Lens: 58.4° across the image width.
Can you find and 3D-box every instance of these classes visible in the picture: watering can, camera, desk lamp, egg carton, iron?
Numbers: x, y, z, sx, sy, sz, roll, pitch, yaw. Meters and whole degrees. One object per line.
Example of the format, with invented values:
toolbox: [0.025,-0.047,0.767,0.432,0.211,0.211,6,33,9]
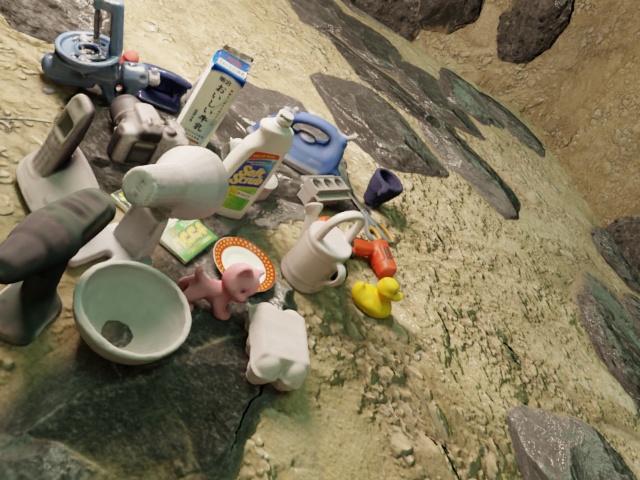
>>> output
watering can: [0.009,0.004,1.120,0.172,0.193,0.101,49,33,13]
camera: [-0.341,-0.222,1.113,0.144,0.100,0.136,1,50,-45]
desk lamp: [-0.259,-0.042,0.880,0.118,0.213,0.204,44,33,6]
egg carton: [-0.073,0.176,0.948,0.107,0.069,0.150,21,38,-28]
iron: [-0.040,-0.262,1.434,0.259,0.141,0.118,26,35,-22]

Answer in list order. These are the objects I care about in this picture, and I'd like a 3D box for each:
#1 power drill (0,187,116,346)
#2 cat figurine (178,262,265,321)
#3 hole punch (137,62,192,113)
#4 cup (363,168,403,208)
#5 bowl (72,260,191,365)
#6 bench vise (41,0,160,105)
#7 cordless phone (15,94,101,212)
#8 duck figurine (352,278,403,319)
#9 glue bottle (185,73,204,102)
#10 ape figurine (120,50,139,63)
power drill: [-0.344,0.034,0.708,0.076,0.208,0.230,35,33,-10]
cat figurine: [-0.156,0.071,0.942,0.128,0.117,0.067,17,39,-33]
hole punch: [-0.348,-0.355,1.272,0.109,0.091,0.101,17,40,-33]
cup: [0.157,-0.125,1.518,0.092,0.094,0.118,37,33,-5]
bowl: [-0.273,0.113,0.810,0.168,0.074,0.167,27,35,-21]
bench vise: [-0.409,-0.379,1.119,0.208,0.219,0.121,-1,51,-47]
cordless phone: [-0.380,-0.117,0.870,0.094,0.184,0.147,-10,57,-51]
duck figurine: [0.126,0.111,1.215,0.105,0.086,0.077,30,34,-16]
glue bottle: [-0.244,-0.366,1.318,0.078,0.173,0.037,42,32,2]
ape figurine: [-0.414,-0.364,1.214,0.078,0.092,0.076,38,33,-5]
